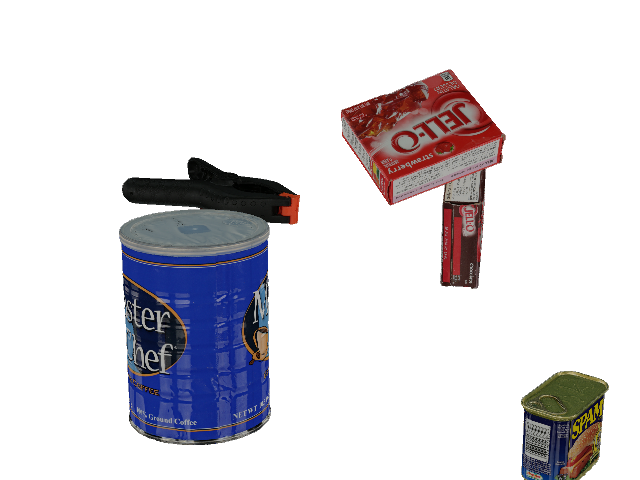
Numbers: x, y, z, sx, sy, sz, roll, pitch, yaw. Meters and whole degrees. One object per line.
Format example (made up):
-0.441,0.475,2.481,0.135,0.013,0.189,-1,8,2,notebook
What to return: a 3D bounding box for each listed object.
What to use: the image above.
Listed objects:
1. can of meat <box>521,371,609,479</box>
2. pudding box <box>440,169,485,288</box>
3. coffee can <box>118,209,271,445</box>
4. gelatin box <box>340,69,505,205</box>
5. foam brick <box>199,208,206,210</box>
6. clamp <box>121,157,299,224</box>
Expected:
0.239,0.188,1.051,0.058,0.084,0.101,14,23,36,can of meat
0.132,-0.023,0.983,0.039,0.090,0.113,3,32,7,pudding box
-0.086,0.058,0.749,0.103,0.140,0.103,0,15,0,coffee can
0.069,-0.071,0.723,0.089,0.073,0.030,-22,-36,-12,gelatin box
-0.106,-0.029,1.285,0.078,0.053,0.051,-3,28,-2,foam brick
-0.103,-0.045,1.032,0.172,0.039,0.120,15,28,36,clamp
